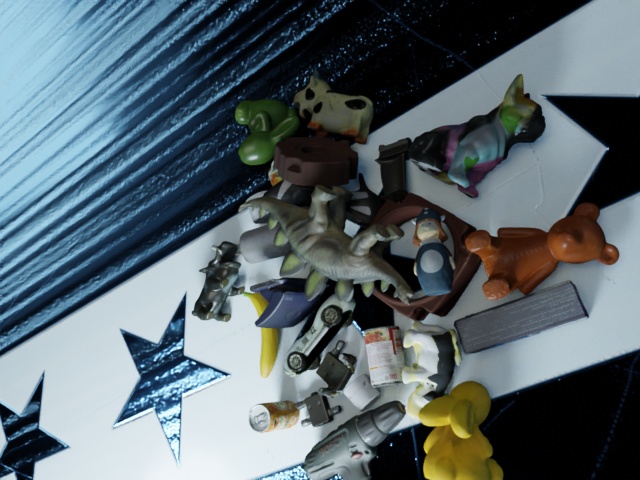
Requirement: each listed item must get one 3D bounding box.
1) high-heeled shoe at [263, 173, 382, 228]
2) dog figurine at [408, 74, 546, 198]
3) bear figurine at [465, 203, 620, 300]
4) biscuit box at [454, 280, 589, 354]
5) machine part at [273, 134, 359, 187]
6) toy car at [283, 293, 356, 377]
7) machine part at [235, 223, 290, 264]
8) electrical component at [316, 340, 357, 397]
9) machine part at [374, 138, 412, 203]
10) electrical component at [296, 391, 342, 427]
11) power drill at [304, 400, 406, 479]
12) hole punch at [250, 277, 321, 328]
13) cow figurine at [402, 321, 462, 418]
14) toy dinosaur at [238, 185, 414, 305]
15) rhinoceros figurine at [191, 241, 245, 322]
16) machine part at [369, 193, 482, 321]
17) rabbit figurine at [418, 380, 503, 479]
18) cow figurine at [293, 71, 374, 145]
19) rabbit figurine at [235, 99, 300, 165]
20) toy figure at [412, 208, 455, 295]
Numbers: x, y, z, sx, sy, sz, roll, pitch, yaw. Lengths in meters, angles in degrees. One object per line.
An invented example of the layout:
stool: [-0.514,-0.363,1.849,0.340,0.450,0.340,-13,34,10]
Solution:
high-heeled shoe: [0.002,-0.065,1.099,0.249,0.086,0.145,-12,55,12]
dog figurine: [0.285,-0.195,0.963,0.192,0.108,0.219,38,95,35]
bear figurine: [0.355,0.017,0.856,0.196,0.132,0.120,-22,74,32]
biscuit box: [0.326,0.131,0.883,0.203,0.059,0.063,-24,68,24]
machine part: [-0.008,-0.162,1.087,0.180,0.179,0.056,26,125,33]
toy car: [-0.002,0.189,1.061,0.056,0.073,0.201,42,101,28]
machine part: [-0.086,-0.002,1.157,0.243,0.079,0.079,-14,71,27]
electrical component: [0.031,0.255,1.042,0.078,0.045,0.102,41,101,30]
machine part: [0.150,-0.138,1.064,0.084,0.039,0.139,-8,63,25]
electrical component: [-0.003,0.331,1.058,0.094,0.021,0.063,-29,65,23]
power drill: [0.085,0.418,0.950,0.232,0.086,0.207,-32,68,23]
hole punch: [-0.068,0.126,1.088,0.116,0.142,0.092,-23,65,40]
cow figurine: [0.195,0.230,0.926,0.098,0.068,0.167,3,99,28]
toy dinosaur: [-0.002,-0.003,1.002,0.472,0.105,0.198,39,110,40]
rhinoceros figurine: [-0.231,0.097,1.230,0.112,0.073,0.190,22,92,44]
machine part: [0.176,0.030,0.985,0.201,0.087,0.201,36,99,32]
rabbit figurine: [0.222,0.306,0.867,0.122,0.162,0.173,3,62,44]
cow figurine: [0.025,-0.286,1.153,0.195,0.085,0.127,19,87,30]
rabbit figurine: [-0.114,-0.222,1.186,0.159,0.121,0.170,1,45,15]
toy figure: [0.188,0.014,0.899,0.064,0.057,0.154,-2,72,-9]
